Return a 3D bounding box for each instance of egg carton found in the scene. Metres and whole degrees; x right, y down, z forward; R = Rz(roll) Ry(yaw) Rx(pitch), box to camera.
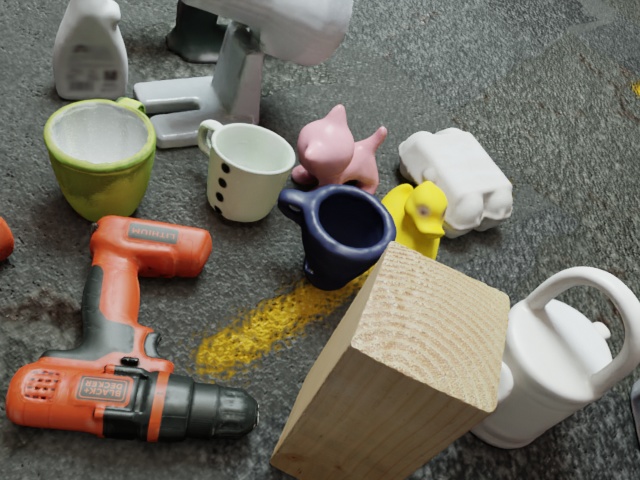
[{"bbox_3d":[0.164,-0.074,0.707,0.107,0.069,0.150,-13,58,-29],"label":"egg carton"}]

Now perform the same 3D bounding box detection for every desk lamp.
[{"bbox_3d":[-0.086,-0.216,0.629,0.204,0.213,0.117,-15,59,-30],"label":"desk lamp"}]

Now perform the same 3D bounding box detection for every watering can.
[{"bbox_3d":[0.193,0.103,0.490,0.100,0.194,0.173,41,50,14],"label":"watering can"}]

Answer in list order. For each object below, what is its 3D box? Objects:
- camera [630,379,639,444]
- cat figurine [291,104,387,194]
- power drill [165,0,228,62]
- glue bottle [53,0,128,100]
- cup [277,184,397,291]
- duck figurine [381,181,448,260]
[{"bbox_3d":[0.399,0.197,0.556,0.137,0.100,0.143,17,48,-7],"label":"camera"},{"bbox_3d":[0.021,-0.098,0.638,0.128,0.117,0.067,-16,59,-31],"label":"cat figurine"},{"bbox_3d":[-0.118,-0.330,0.713,0.230,0.208,0.075,-10,56,-27],"label":"power drill"},{"bbox_3d":[-0.241,-0.225,0.602,0.078,0.173,0.037,-5,54,-24],"label":"glue bottle"},{"bbox_3d":[0.005,0.002,0.566,0.118,0.095,0.092,24,48,-2],"label":"cup"},{"bbox_3d":[0.109,-0.029,0.638,0.078,0.086,0.104,3,52,-19],"label":"duck figurine"}]
